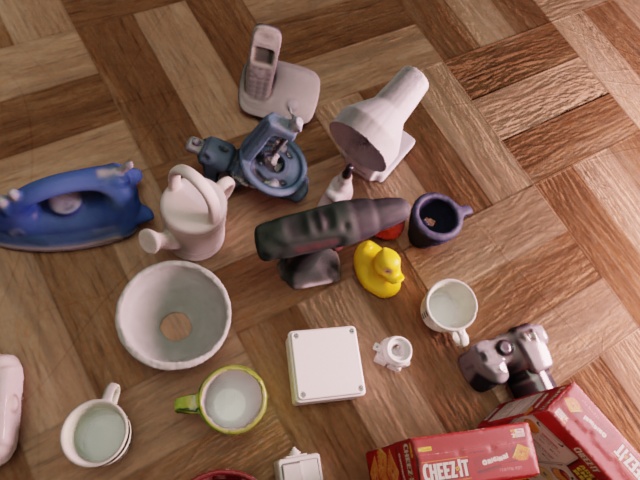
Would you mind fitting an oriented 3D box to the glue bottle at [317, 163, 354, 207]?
[{"bbox_3d":[0.030,-0.078,0.955,0.037,0.173,0.078,38,64,7],"label":"glue bottle"}]

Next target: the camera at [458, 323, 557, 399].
[{"bbox_3d":[0.324,0.216,0.930,0.143,0.100,0.136,-16,71,-18],"label":"camera"}]

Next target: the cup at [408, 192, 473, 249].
[{"bbox_3d":[0.204,-0.028,1.014,0.118,0.095,0.091,-14,70,-18],"label":"cup"}]

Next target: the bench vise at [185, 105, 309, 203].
[{"bbox_3d":[-0.109,-0.133,0.923,0.208,0.219,0.121,-4,67,-14],"label":"bench vise"}]

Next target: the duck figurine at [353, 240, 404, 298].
[{"bbox_3d":[0.105,0.040,0.967,0.078,0.086,0.104,-27,74,-21],"label":"duck figurine"}]

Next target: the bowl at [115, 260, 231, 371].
[{"bbox_3d":[-0.219,0.120,0.867,0.167,0.074,0.167,5,66,-10],"label":"bowl"}]

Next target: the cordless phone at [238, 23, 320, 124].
[{"bbox_3d":[-0.067,-0.298,1.024,0.148,0.185,0.094,9,65,-8],"label":"cordless phone"}]

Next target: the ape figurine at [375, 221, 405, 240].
[{"bbox_3d":[0.119,-0.044,1.004,0.078,0.092,0.076,-36,78,-24],"label":"ape figurine"}]

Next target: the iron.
[{"bbox_3d":[-0.394,-0.058,0.870,0.259,0.141,0.118,-16,71,-18],"label":"iron"}]

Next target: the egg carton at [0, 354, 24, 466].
[{"bbox_3d":[-0.458,0.230,0.769,0.107,0.069,0.150,-4,67,-14],"label":"egg carton"}]

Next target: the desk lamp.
[{"bbox_3d":[0.104,-0.193,1.000,0.118,0.213,0.203,38,64,6],"label":"desk lamp"}]

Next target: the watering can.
[{"bbox_3d":[-0.197,-0.041,0.877,0.101,0.194,0.173,22,64,-2],"label":"watering can"}]

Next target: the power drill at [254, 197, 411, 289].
[{"bbox_3d":[0.008,0.003,0.894,0.230,0.208,0.075,-10,69,-16],"label":"power drill"}]
